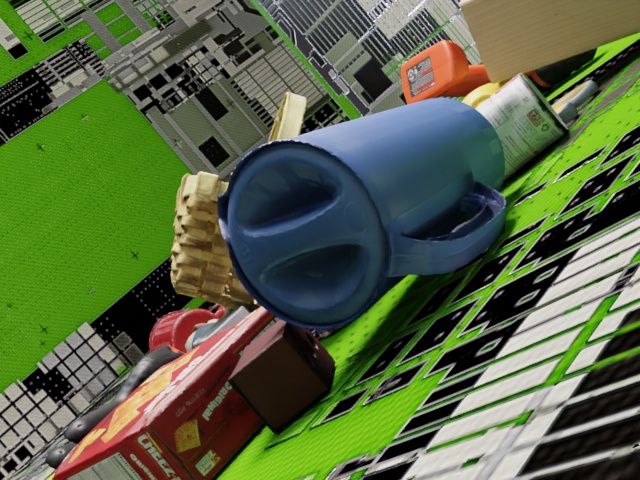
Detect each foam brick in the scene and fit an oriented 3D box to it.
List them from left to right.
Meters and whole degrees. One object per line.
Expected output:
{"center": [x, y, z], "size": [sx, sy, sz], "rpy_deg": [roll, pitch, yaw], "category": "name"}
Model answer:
{"center": [-0.025, 0.093, 0.760], "size": [0.051, 0.053, 0.078], "rpy_deg": [-40, 5, 9], "category": "foam brick"}

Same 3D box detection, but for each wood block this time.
{"center": [0.253, -0.235, 1.032], "size": [0.206, 0.091, 0.090], "rpy_deg": [-17, 16, 32], "category": "wood block"}

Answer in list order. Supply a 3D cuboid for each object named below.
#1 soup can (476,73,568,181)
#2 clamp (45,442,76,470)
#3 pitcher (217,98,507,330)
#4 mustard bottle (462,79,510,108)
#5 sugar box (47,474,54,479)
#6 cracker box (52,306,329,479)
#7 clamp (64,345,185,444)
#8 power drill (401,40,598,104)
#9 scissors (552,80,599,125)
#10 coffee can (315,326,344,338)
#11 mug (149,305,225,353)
{"center": [0.157, -0.090, 0.937], "size": [0.102, 0.068, 0.068], "rpy_deg": [-39, 4, 17], "category": "soup can"}
{"center": [-0.230, 0.230, 1.132], "size": [0.171, 0.039, 0.120], "rpy_deg": [-32, -29, -49], "category": "clamp"}
{"center": [0.055, -0.032, 0.799], "size": [0.145, 0.149, 0.242], "rpy_deg": [-43, -9, 36], "category": "pitcher"}
{"center": [0.179, -0.131, 1.124], "size": [0.096, 0.058, 0.191], "rpy_deg": [-34, -1, 12], "category": "mustard bottle"}
{"center": [-0.329, 0.317, 1.226], "size": [0.177, 0.048, 0.093], "rpy_deg": [-36, 6, 38], "category": "sugar box"}
{"center": [-0.113, 0.145, 0.875], "size": [0.164, 0.072, 0.214], "rpy_deg": [-44, 6, -38], "category": "cracker box"}
{"center": [-0.192, 0.170, 1.043], "size": [0.209, 0.036, 0.165], "rpy_deg": [-55, -12, -40], "category": "clamp"}
{"center": [0.204, -0.198, 1.245], "size": [0.187, 0.057, 0.185], "rpy_deg": [-4, -12, -31], "category": "power drill"}
{"center": [0.206, -0.107, 1.051], "size": [0.096, 0.016, 0.202], "rpy_deg": [-40, 4, -17], "category": "scissors"}
{"center": [-0.006, 0.001, 0.946], "size": [0.103, 0.140, 0.103], "rpy_deg": [-40, 4, 3], "category": "coffee can"}
{"center": [-0.169, 0.130, 1.456], "size": [0.117, 0.093, 0.082], "rpy_deg": [-43, 9, -26], "category": "mug"}
